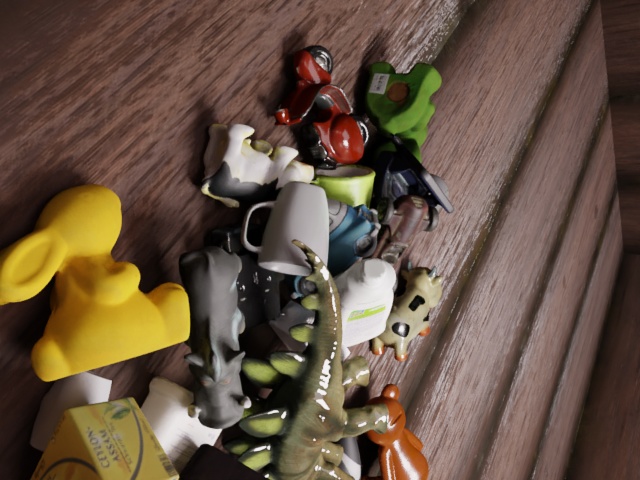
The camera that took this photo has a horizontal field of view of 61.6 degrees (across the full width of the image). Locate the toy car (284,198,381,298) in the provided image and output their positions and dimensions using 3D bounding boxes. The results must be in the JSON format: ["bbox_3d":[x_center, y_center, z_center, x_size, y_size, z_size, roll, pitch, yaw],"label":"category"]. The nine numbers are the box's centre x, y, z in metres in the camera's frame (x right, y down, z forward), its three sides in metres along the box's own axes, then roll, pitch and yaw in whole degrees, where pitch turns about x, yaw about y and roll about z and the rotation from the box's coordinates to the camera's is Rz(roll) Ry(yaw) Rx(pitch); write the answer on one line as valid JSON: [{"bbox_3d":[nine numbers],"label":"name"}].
[{"bbox_3d":[-0.002,-0.002,0.731,0.103,0.161,0.109,46,20,-19],"label":"toy car"}]

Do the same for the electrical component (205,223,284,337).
[{"bbox_3d":[-0.102,0.047,0.675,0.115,0.058,0.134,-20,111,-51],"label":"electrical component"}]

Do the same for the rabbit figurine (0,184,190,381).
[{"bbox_3d":[-0.223,0.034,0.500,0.162,0.122,0.173,-6,85,-42],"label":"rabbit figurine"}]

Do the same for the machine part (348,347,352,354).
[{"bbox_3d":[0.058,0.131,0.898,0.139,0.039,0.084,-58,147,-30],"label":"machine part"}]

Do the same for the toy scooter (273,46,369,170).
[{"bbox_3d":[-0.004,-0.168,0.754,0.135,0.075,0.183,-51,125,-38],"label":"toy scooter"}]

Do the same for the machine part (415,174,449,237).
[{"bbox_3d":[0.170,-0.055,0.988,0.243,0.079,0.079,-40,124,-42],"label":"machine part"}]

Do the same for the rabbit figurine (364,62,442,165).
[{"bbox_3d":[0.149,-0.198,0.917,0.170,0.121,0.159,39,57,-63],"label":"rabbit figurine"}]

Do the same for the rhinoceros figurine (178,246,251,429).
[{"bbox_3d":[-0.109,0.100,0.570,0.073,0.112,0.190,-4,94,-16],"label":"rhinoceros figurine"}]

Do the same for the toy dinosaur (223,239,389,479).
[{"bbox_3d":[-0.018,0.213,0.677,0.198,0.105,0.470,2,112,-26],"label":"toy dinosaur"}]

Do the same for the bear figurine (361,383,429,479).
[{"bbox_3d":[0.110,0.359,0.958,0.120,0.132,0.195,-41,107,-42],"label":"bear figurine"}]

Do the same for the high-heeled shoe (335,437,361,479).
[{"bbox_3d":[-0.017,0.399,0.795,0.145,0.086,0.248,-4,107,-57],"label":"high-heeled shoe"}]

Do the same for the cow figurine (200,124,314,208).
[{"bbox_3d":[-0.074,-0.079,0.684,0.167,0.068,0.098,19,85,-48],"label":"cow figurine"}]

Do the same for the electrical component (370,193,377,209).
[{"bbox_3d":[0.075,-0.049,0.875,0.047,0.075,0.119,29,68,-50],"label":"electrical component"}]

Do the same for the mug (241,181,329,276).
[{"bbox_3d":[-0.039,-0.017,0.651,0.109,0.081,0.107,13,75,-14],"label":"mug"}]

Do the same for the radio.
[{"bbox_3d":[-0.087,0.331,0.613,0.073,0.131,0.229,-54,156,-36],"label":"radio"}]

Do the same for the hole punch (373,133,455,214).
[{"bbox_3d":[0.135,-0.079,0.842,0.142,0.092,0.116,41,19,-36],"label":"hole punch"}]

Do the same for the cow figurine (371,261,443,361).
[{"bbox_3d":[0.167,0.123,1.006,0.195,0.086,0.127,-32,125,-44],"label":"cow figurine"}]

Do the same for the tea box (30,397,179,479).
[{"bbox_3d":[-0.207,0.235,0.476,0.068,0.098,0.169,7,120,-53],"label":"tea box"}]

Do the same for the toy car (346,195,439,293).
[{"bbox_3d":[0.103,0.018,0.814,0.089,0.053,0.202,9,127,-24],"label":"toy car"}]
